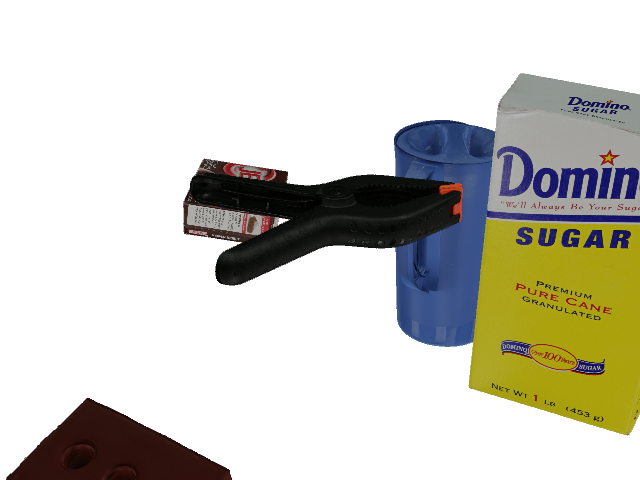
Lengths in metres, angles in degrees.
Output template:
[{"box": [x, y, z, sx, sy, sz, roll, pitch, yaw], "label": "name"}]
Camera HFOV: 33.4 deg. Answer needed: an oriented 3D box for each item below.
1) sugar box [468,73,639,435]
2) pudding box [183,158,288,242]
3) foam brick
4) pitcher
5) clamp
[{"box": [0.130, 0.010, 0.544, 0.093, 0.176, 0.048, 14, 37, 22], "label": "sugar box"}, {"box": [-0.083, -0.039, 1.059, 0.090, 0.039, 0.113, 8, 29, 1], "label": "pudding box"}, {"box": [-0.078, 0.112, 0.436, 0.078, 0.051, 0.052, 20, 45, 25], "label": "foam brick"}, {"box": [0.139, -0.002, 1.198, 0.149, 0.243, 0.145, -5, 27, -12], "label": "pitcher"}, {"box": [0.003, -0.024, 0.812, 0.209, 0.036, 0.165, -9, 28, -17], "label": "clamp"}]
